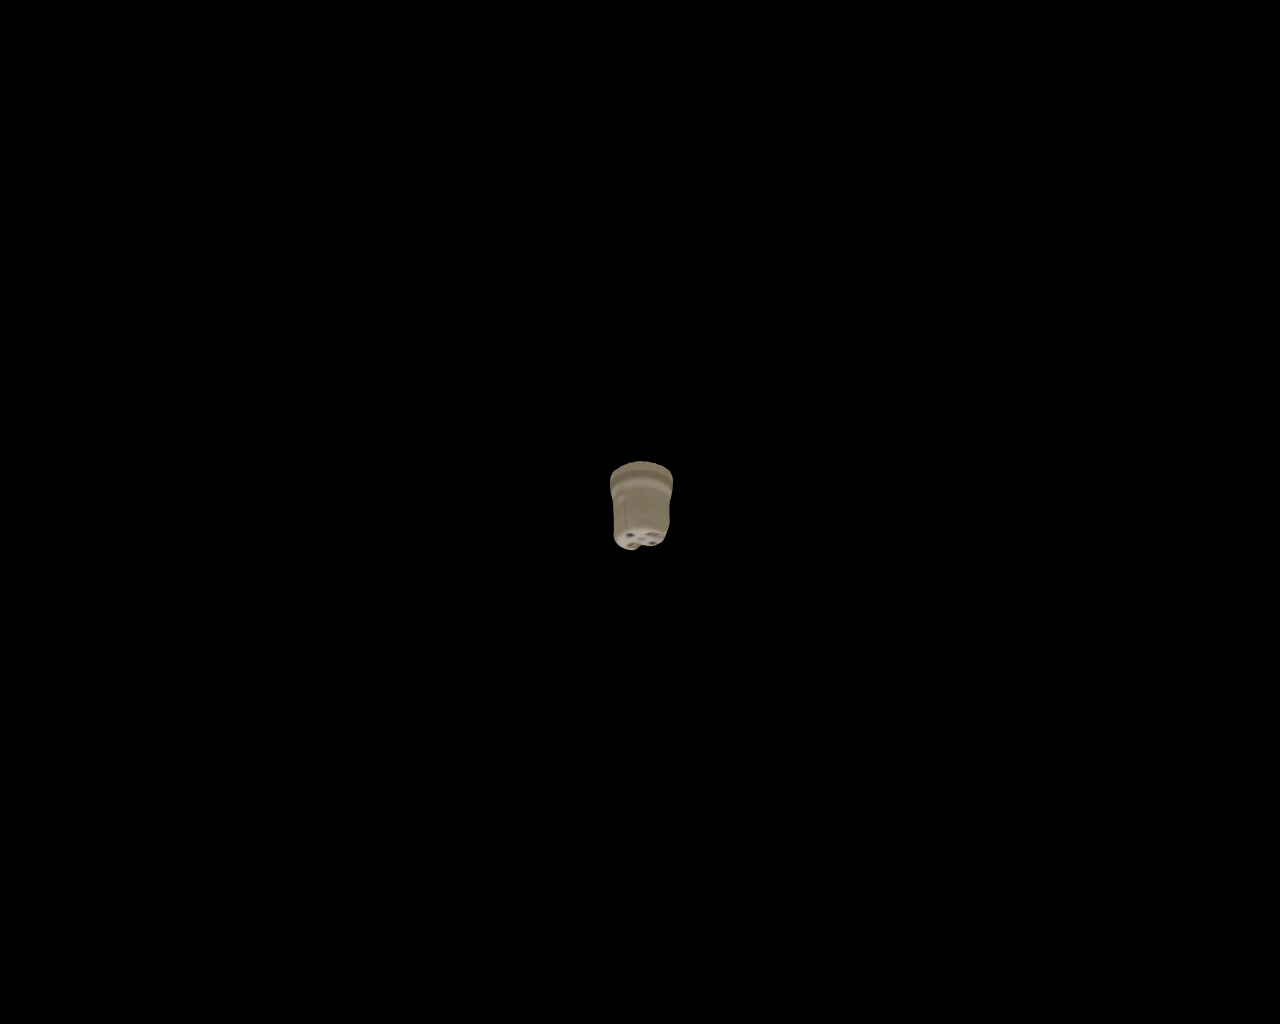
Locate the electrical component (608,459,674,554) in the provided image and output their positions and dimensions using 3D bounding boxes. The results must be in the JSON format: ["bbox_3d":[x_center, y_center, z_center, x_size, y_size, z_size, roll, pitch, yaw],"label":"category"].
[{"bbox_3d":[0.001,-0.003,0.650,0.040,0.046,0.040,0,-31,0],"label":"electrical component"}]
